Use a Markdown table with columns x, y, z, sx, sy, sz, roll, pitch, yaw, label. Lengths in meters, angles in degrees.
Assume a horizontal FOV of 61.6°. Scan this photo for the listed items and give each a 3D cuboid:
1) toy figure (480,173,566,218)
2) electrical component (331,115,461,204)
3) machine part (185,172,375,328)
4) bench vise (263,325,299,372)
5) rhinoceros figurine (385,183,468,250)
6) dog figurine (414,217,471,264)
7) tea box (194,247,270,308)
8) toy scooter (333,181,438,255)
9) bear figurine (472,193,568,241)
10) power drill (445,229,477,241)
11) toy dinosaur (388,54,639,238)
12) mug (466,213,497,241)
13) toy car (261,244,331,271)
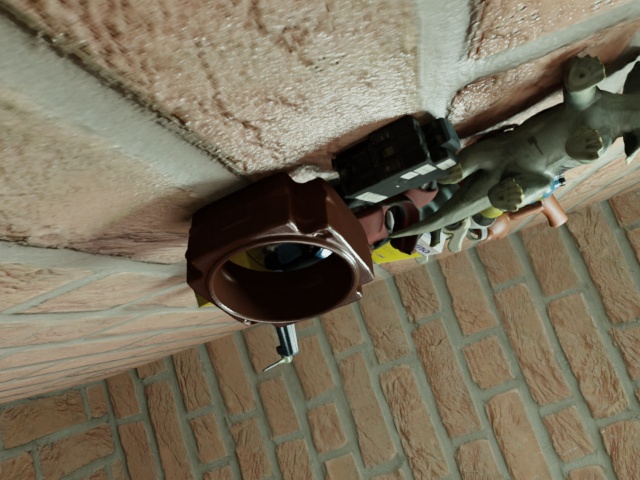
| x | y | z | sx | sy | sz | roll | pitch | yaw | label |
| --- | --- | --- | --- | --- | --- | --- | --- | --- | --- |
| 0.400 | -0.104 | 1.080 | 0.180 | 0.082 | 0.089 | -19 | 174 | 9 | toy figure |
| 0.095 | -0.093 | 0.627 | 0.134 | 0.058 | 0.115 | -23 | 171 | 22 | electrical component |
| -0.048 | 0.024 | 0.669 | 0.201 | 0.087 | 0.201 | -22 | 141 | 18 | machine part |
| -0.084 | 0.142 | 1.109 | 0.129 | 0.240 | 0.224 | -17 | -174 | -37 | bench vise |
| 0.159 | -0.045 | 0.878 | 0.190 | 0.112 | 0.073 | -29 | -157 | -24 | rhinoceros figurine |
| 0.259 | -0.040 | 1.176 | 0.172 | 0.121 | 0.190 | -21 | -175 | 20 | dog figurine |
| -0.151 | 0.065 | 0.996 | 0.170 | 0.068 | 0.098 | -25 | 168 | 37 | tea box |
| 0.090 | -0.025 | 0.769 | 0.184 | 0.135 | 0.075 | -19 | -149 | -17 | toy scooter |
| 0.444 | -0.051 | 1.240 | 0.196 | 0.131 | 0.120 | -40 | -151 | 3 | bear figurine |
| 0.350 | -0.016 | 1.517 | 0.207 | 0.086 | 0.232 | -15 | 170 | 22 | power drill |
| 0.281 | -0.109 | 0.680 | 0.405 | 0.131 | 0.192 | -27 | 166 | 38 | toy dinosaur |
| 0.332 | -0.052 | 1.190 | 0.081 | 0.109 | 0.107 | -21 | -175 | -21 | mug |
| -0.021 | 0.007 | 0.813 | 0.109 | 0.103 | 0.161 | -27 | 144 | 23 | toy car |
